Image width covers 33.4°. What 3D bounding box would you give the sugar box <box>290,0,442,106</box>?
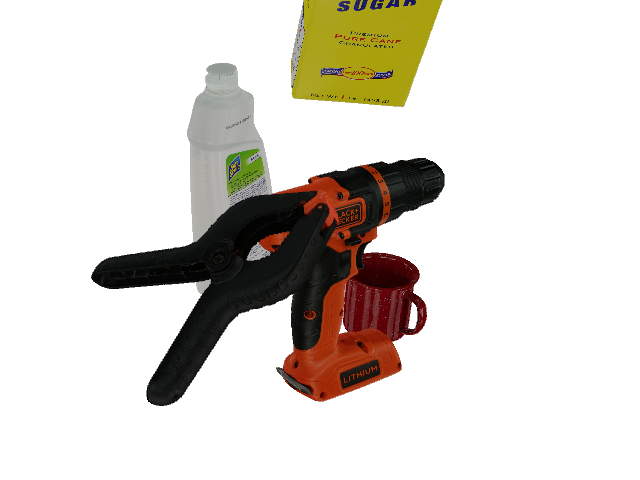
[{"bbox_3d":[0.035,-0.168,0.769,0.093,0.048,0.176,3,-29,-8],"label":"sugar box"}]

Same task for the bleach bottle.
[{"bbox_3d":[-0.088,-0.061,1.081,0.068,0.251,0.102,19,38,27],"label":"bleach bottle"}]

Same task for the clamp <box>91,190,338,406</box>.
[{"bbox_3d":[-0.062,0.030,0.695,0.171,0.120,0.039,-27,-29,6],"label":"clamp"}]

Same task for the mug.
[{"bbox_3d":[0.080,0.076,1.296,0.117,0.081,0.093,24,33,33],"label":"mug"}]

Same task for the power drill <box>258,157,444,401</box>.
[{"bbox_3d":[0.029,0.029,0.897,0.184,0.188,0.057,-16,25,-30],"label":"power drill"}]
